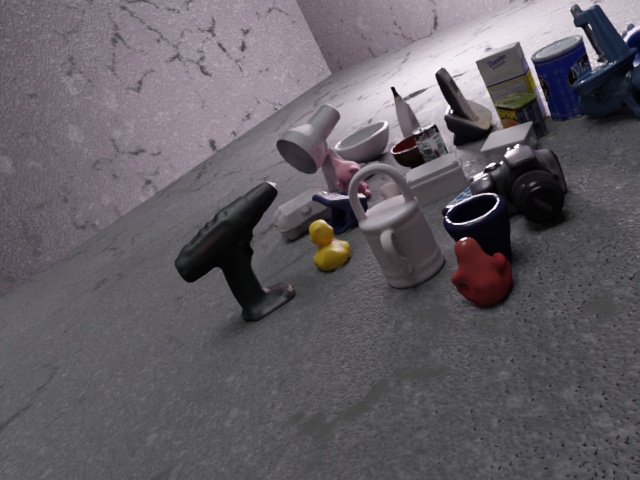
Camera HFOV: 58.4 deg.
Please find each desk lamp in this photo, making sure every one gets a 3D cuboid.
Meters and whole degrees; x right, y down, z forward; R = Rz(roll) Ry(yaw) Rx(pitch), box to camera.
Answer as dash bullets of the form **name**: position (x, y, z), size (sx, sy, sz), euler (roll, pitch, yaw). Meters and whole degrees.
- **desk lamp**: position (0.017, -0.220, 1.446), size (0.204, 0.214, 0.117), euler (-40, 23, -27)

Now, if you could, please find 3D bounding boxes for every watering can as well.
- **watering can**: position (0.111, -0.033, 0.900), size (0.101, 0.194, 0.172), euler (-29, 20, 1)

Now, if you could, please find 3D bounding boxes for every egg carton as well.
- **egg carton**: position (-0.037, -0.064, 1.354), size (0.150, 0.069, 0.107), euler (-31, 20, -7)

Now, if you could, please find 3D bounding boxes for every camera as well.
- **camera**: position (0.310, -0.081, 0.889), size (0.143, 0.101, 0.137), euler (-23, 21, 16)

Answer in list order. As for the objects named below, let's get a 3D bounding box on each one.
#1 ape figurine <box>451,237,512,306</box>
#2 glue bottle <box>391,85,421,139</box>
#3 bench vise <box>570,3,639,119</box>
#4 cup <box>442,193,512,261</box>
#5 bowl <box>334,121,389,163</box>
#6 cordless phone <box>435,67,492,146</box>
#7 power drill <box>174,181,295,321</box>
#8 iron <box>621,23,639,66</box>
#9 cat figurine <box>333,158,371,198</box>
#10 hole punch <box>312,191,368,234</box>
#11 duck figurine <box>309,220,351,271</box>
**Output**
- **ape figurine**: position (0.208, 0.036, 0.757), size (0.077, 0.092, 0.076), euler (-20, 22, 22)
- **glue bottle**: position (0.220, -0.317, 1.470), size (0.037, 0.173, 0.078), euler (-17, 23, 29)
- **bench vise**: position (0.533, -0.327, 1.012), size (0.122, 0.220, 0.206), euler (-41, 24, -30)
- **cup**: position (0.228, -0.007, 0.830), size (0.092, 0.095, 0.117), euler (-35, 21, -17)
- **bowl**: position (0.128, -0.262, 1.603), size (0.167, 0.075, 0.167), euler (-25, 20, 10)
- **cordless phone**: position (0.329, -0.332, 1.343), size (0.094, 0.185, 0.148), euler (-18, 23, 28)
- **power drill**: position (-0.135, 0.032, 1.048), size (0.230, 0.209, 0.075), euler (-33, 21, -10)
- **iron**: position (0.625, -0.351, 1.064), size (0.118, 0.142, 0.258), euler (-29, 20, -1)
- **cat figurine**: position (0.068, -0.148, 1.347), size (0.067, 0.118, 0.127), euler (-28, 20, 3)
- **hole punch**: position (0.047, -0.077, 1.242), size (0.101, 0.091, 0.108), euler (-33, 21, -11)
- **duck figurine**: position (0.010, 0.004, 1.104), size (0.077, 0.086, 0.104), euler (-27, 20, 5)
